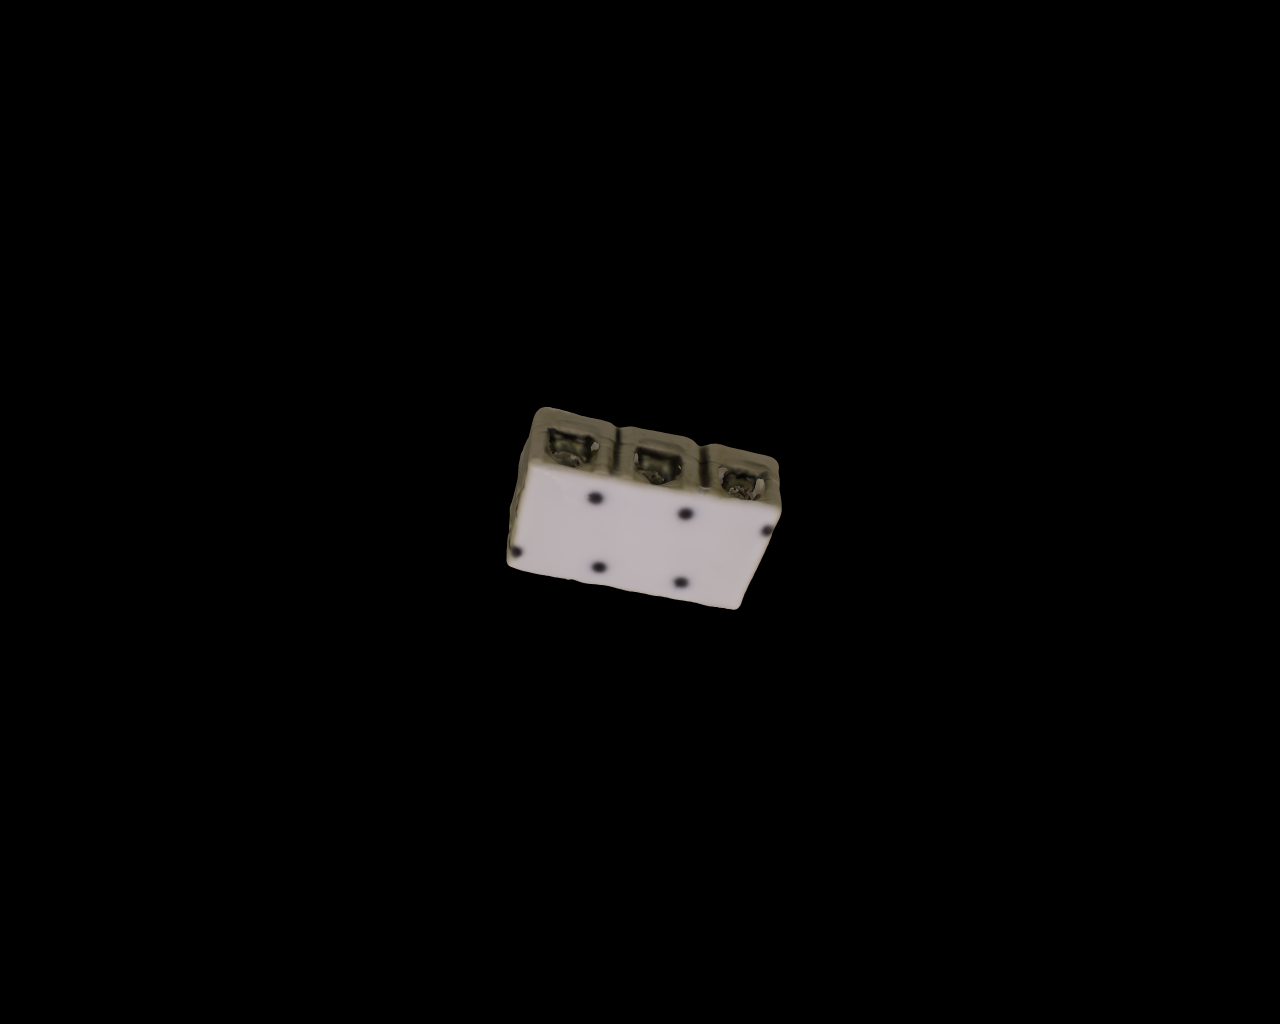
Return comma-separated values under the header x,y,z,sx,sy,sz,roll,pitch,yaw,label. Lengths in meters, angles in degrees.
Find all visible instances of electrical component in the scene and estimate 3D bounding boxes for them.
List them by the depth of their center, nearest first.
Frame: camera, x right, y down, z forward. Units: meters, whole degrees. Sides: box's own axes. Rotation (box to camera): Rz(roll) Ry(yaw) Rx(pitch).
x,y,z,sx,sy,sz,roll,pitch,yaw,label
0.001,-0.003,0.650,0.150,0.089,0.062,12,40,-10,electrical component
